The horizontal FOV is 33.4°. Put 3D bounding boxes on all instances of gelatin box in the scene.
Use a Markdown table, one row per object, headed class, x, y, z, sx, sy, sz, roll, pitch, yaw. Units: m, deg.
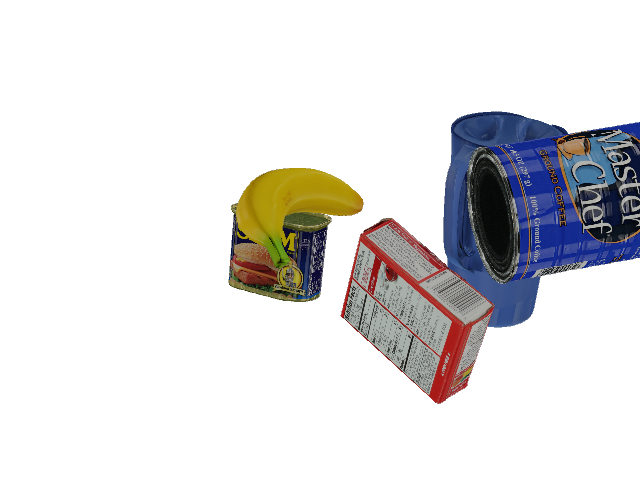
| class | x | y | z | sx | sy | sz | roll | pitch | yaw |
| --- | --- | --- | --- | --- | --- | --- | --- | --- | --- |
| gelatin box | 0.055 | 0.041 | 0.631 | 0.030 | 0.073 | 0.089 | -27 | 55 | -32 |

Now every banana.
| class | x | y | z | sx | sy | sz | roll | pitch | yaw |
| --- | --- | --- | --- | --- | --- | --- | --- | --- | --- |
| banana | -0.021 | -0.028 | 0.856 | 0.037 | 0.069 | 0.197 | -34 | 1 | 26 |

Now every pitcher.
| class | x | y | z | sx | sy | sz | roll | pitch | yaw |
| --- | --- | --- | --- | --- | --- | --- | --- | --- | --- |
| pitcher | 0.205 | -0.020 | 1.262 | 0.149 | 0.243 | 0.145 | 0 | 25 | -4 |

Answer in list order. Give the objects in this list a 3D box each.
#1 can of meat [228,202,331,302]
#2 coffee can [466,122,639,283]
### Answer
| class | x | y | z | sx | sy | sz | roll | pitch | yaw |
| --- | --- | --- | --- | --- | --- | --- | --- | --- | --- |
| can of meat | -0.044 | 0.011 | 1.091 | 0.102 | 0.084 | 0.057 | 14 | 18 | 25 |
| coffee can | 0.192 | -0.030 | 0.792 | 0.140 | 0.103 | 0.103 | -10 | 1 | -8 |
